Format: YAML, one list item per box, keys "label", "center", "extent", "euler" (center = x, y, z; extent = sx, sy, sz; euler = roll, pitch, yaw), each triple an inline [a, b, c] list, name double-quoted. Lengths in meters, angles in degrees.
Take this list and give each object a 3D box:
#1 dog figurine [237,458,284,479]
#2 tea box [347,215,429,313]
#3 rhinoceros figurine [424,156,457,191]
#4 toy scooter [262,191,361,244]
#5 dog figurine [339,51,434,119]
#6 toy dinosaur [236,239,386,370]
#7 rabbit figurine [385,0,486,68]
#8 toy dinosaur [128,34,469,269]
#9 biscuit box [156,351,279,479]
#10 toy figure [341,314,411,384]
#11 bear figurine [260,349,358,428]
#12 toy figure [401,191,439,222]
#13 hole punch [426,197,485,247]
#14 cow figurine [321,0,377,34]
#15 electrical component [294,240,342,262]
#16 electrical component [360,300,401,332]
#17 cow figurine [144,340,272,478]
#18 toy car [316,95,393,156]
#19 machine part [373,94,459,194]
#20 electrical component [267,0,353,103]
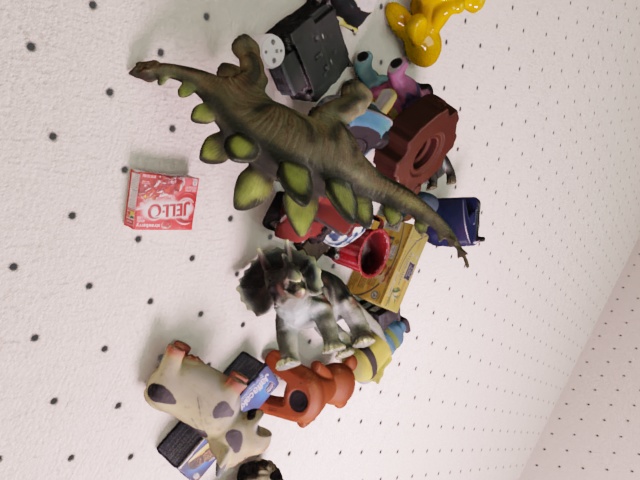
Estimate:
- label: "dog figurine"
  center: [-0.147, 0.486, 0.924]
  extent: [0.172, 0.121, 0.190]
  euler: [-52, 169, 29]
- label: "tea box"
  center: [0.133, 0.046, 1.064]
  extent: [0.068, 0.098, 0.169]
  euler: [29, 84, -48]
- label: "rhinoceros figurine"
  center: [0.194, -0.147, 1.059]
  extent: [0.190, 0.073, 0.112]
  euler: [-5, 87, -42]
- label: "toy scooter"
  center: [-0.006, -0.039, 0.795]
  extent: [0.135, 0.184, 0.075]
  euler: [26, 62, -8]
- label: "dog figurine"
  center: [0.134, -0.221, 0.960]
  extent: [0.219, 0.109, 0.191]
  euler: [34, 77, -52]
- label: "toy dinosaur"
  center: [-0.002, 0.106, 0.911]
  extent: [0.404, 0.131, 0.192]
  euler: [18, 52, -65]
- label: "rabbit figurine"
  center: [0.201, -0.395, 0.969]
  extent: [0.162, 0.122, 0.173]
  euler: [-19, 137, -41]
- label: "toy dinosaur"
  center: [-0.010, -0.105, 0.663]
  extent: [0.471, 0.105, 0.198]
  euler: [21, 62, -10]
- label: "biscuit box"
  center: [-0.156, 0.274, 0.847]
  extent: [0.203, 0.063, 0.059]
  euler: [-47, 135, -26]
- label: "toy figure"
  center: [0.116, 0.220, 1.126]
  extent: [0.180, 0.082, 0.089]
  euler: [-42, 121, -24]
- label: "bear figurine"
  center: [-0.014, 0.261, 0.987]
  extent: [0.196, 0.132, 0.120]
  euler: [-2, 107, -67]
- label: "toy figure"
  center: [0.186, -0.068, 1.113]
  extent: [0.154, 0.064, 0.057]
  euler: [-9, 149, -42]
- label: "hole punch"
  center: [0.286, -0.042, 1.187]
  extent: [0.092, 0.142, 0.115]
  euler: [6, 85, -51]
- label: "cow figurine"
  center: [0.022, -0.387, 0.800]
  extent: [0.167, 0.068, 0.098]
  euler: [24, 92, -49]
- label: "electrical component"
  center: [-0.002, -0.001, 0.932]
  extent: [0.078, 0.045, 0.102]
  euler: [-48, 135, -28]
- label: "electrical component"
  center: [0.104, 0.156, 1.090]
  extent: [0.119, 0.075, 0.047]
  euler: [-28, 124, -44]
- label: "cow figurine"
  center: [-0.155, 0.240, 0.756]
  extent: [0.127, 0.195, 0.085]
  euler: [-59, -176, -3]
- label: "toy car"
  center: [0.027, -0.166, 0.828]
  extent: [0.109, 0.103, 0.161]
  euler: [9, 141, -35]
- label: "machine part"
  center: [0.165, -0.156, 0.912]
  extent: [0.179, 0.056, 0.179]
  euler: [-36, 150, -25]
- label: "electrical component"
  center: [-0.020, -0.274, 0.800]
  extent: [0.134, 0.058, 0.114]
  euler: [-50, 134, -25]
